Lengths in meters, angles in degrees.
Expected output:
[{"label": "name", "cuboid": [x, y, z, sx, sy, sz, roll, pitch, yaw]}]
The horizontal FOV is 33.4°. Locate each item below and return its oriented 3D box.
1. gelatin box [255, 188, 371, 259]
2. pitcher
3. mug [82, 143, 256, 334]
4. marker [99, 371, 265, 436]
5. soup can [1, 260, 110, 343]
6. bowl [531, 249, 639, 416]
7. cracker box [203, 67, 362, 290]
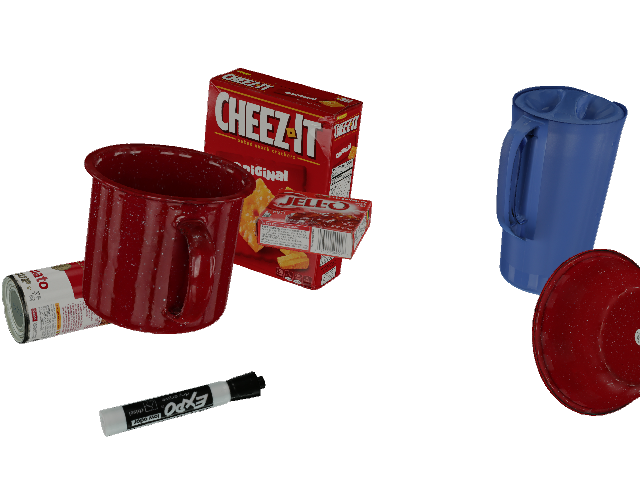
[{"label": "gelatin box", "cuboid": [-0.005, -0.017, 0.949, 0.089, 0.030, 0.073, 9, 26, 13]}, {"label": "pitcher", "cuboid": [0.278, -0.056, 1.298, 0.149, 0.243, 0.145, 4, 27, 1]}, {"label": "mug", "cuboid": [-0.082, 0.004, 0.579, 0.093, 0.081, 0.117, -1, 23, -28]}, {"label": "marker", "cuboid": [-0.097, 0.116, 0.767, 0.121, 0.020, 0.020, -12, 4, -19]}, {"label": "soup can", "cuboid": [-0.248, 0.057, 1.030, 0.102, 0.068, 0.069, -12, 6, -32]}, {"label": "bowl", "cuboid": [0.280, 0.089, 1.006, 0.161, 0.162, 0.055, 0, 0, -27]}, {"label": "cracker box", "cuboid": [-0.051, -0.068, 1.201, 0.164, 0.214, 0.072, 19, 28, 24]}]
